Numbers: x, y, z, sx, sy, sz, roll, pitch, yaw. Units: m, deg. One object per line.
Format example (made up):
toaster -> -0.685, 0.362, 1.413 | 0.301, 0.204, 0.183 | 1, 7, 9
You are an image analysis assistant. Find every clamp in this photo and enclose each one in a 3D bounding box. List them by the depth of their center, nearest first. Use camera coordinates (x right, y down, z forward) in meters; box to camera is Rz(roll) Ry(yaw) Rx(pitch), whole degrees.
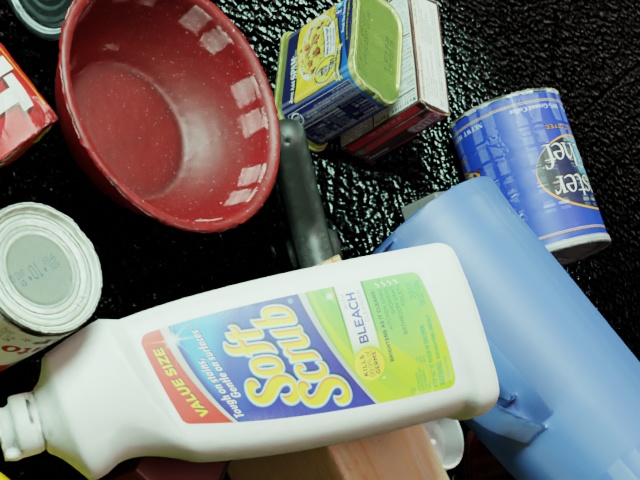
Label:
clamp -> -0.005, 0.001, 0.739 | 0.120, 0.039, 0.171 | -56, 134, -82

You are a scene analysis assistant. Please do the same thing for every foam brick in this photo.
foam brick -> -0.085, 0.120, 0.597 | 0.051, 0.053, 0.078 | 45, 42, -21

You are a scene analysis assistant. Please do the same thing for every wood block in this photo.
wood block -> 0.004, 0.128, 0.657 | 0.090, 0.091, 0.206 | -26, 89, -51

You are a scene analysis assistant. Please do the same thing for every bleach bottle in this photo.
bleach bottle -> -0.038, 0.074, 0.554 | 0.250, 0.068, 0.102 | -13, 80, -19

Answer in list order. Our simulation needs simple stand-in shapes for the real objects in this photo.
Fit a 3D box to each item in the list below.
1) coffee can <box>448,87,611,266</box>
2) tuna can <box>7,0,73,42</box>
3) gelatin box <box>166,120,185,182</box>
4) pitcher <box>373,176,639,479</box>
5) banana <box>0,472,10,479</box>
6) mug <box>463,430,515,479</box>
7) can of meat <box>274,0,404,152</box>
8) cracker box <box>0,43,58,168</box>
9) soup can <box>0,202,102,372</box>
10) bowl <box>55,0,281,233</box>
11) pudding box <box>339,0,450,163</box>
coffee can -> 0.181, -0.047, 0.930 | 0.102, 0.103, 0.140 | -2, 71, -47
tuna can -> -0.155, -0.164, 0.645 | 0.033, 0.086, 0.086 | -26, 90, -48
gelatin box -> -0.100, -0.068, 0.697 | 0.073, 0.030, 0.089 | 25, 55, -37
pitcher -> 0.135, 0.085, 0.726 | 0.149, 0.145, 0.243 | -34, 70, -15
banana -> -0.176, 0.105, 0.495 | 0.037, 0.070, 0.197 | -53, 127, -28
mug -> 0.163, 0.174, 0.810 | 0.117, 0.082, 0.093 | -10, 78, -49
can of meat -> 0.015, -0.130, 0.810 | 0.057, 0.084, 0.102 | 29, 51, -34
cracker box -> -0.250, -0.065, 0.502 | 0.164, 0.072, 0.213 | 54, 40, -12
soup can -> -0.162, 0.030, 0.523 | 0.068, 0.102, 0.068 | 25, 52, -38
bowl -> -0.099, -0.074, 0.631 | 0.161, 0.055, 0.162 | 22, 59, -40
pudding box -> 0.055, -0.130, 0.849 | 0.039, 0.090, 0.113 | 19, 57, -39
